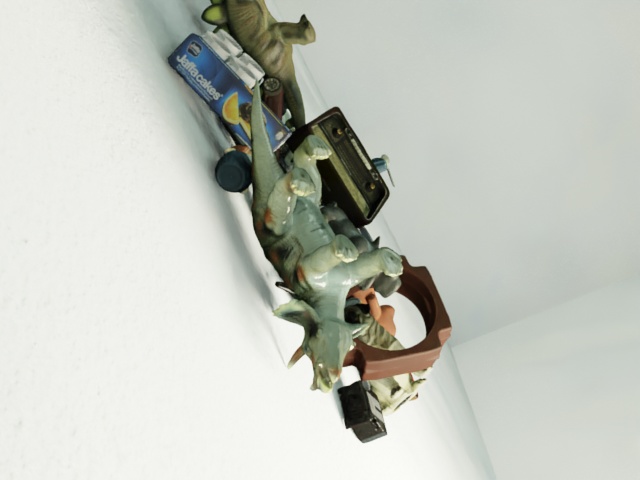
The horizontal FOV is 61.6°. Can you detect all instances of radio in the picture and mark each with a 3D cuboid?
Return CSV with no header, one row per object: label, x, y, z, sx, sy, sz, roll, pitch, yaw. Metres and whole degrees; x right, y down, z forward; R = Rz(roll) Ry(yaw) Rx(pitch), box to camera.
radio,0.042,-0.143,1.079,0.229,0.073,0.131,58,44,-15

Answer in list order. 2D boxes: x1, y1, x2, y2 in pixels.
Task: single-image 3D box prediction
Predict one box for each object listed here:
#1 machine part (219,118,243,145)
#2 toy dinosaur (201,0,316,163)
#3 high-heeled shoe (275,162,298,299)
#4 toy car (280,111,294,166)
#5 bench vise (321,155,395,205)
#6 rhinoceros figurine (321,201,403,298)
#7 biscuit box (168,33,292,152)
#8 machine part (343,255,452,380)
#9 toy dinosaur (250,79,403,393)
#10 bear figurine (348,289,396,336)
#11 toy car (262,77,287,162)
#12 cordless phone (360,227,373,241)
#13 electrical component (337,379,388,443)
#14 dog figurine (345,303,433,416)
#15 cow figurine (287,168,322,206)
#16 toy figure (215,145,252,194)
machine part,-0.144,-0.209,0.946,0.084,0.039,0.139,49,20,-27
toy dinosaur,-0.109,-0.391,1.067,0.470,0.199,0.105,62,11,-12
high-heeled shoe,-0.026,0.000,0.870,0.145,0.086,0.249,23,57,-48
toy car,-0.078,-0.241,1.245,0.073,0.056,0.202,45,23,-58
bench vise,0.060,-0.144,1.243,0.224,0.241,0.128,-145,-145,-71
rhinoceros figurine,0.056,0.021,0.905,0.190,0.073,0.112,48,36,8
biscuit box,-0.132,-0.212,0.804,0.202,0.059,0.063,45,12,-10
machine part,0.112,0.135,0.948,0.087,0.201,0.201,93,-16,-53
toy dinosaur,-0.030,-0.002,0.730,0.131,0.192,0.405,-6,63,-47
bear figurine,0.123,0.139,1.176,0.195,0.132,0.120,51,-18,-24
toy car,-0.094,-0.205,1.002,0.089,0.053,0.202,89,4,-73
cordless phone,0.106,0.007,1.492,0.146,0.089,0.184,61,8,-18
electrical component,0.076,0.286,0.869,0.119,0.048,0.075,53,17,-40
dog figurine,0.104,0.228,1.038,0.191,0.121,0.172,47,-41,28
cow figurine,-0.046,-0.097,1.063,0.098,0.068,0.167,64,12,-8
toy figure,-0.119,-0.109,0.807,0.154,0.058,0.064,-84,-174,-71
